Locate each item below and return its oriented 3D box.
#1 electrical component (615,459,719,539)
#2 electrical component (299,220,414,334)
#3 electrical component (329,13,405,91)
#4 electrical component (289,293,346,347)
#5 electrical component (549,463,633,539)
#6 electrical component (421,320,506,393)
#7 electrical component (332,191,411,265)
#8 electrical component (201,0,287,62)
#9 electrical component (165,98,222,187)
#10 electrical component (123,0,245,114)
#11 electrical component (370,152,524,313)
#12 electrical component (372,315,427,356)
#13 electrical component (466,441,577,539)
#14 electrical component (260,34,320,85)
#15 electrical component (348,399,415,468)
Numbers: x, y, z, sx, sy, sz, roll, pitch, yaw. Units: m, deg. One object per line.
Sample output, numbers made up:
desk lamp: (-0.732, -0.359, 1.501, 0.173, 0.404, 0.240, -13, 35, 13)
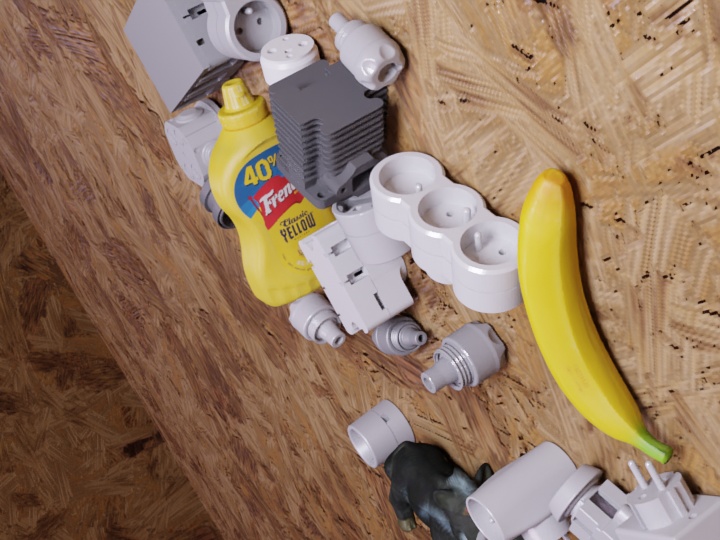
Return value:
electrical component: (0.191, 0.151, 0.666, 0.076, 0.047, 0.066, 60, 160, -3)
electrical component: (0.000, 0.000, 0.888, 0.089, 0.056, 0.050, 61, 160, -6)
electrical component: (0.001, -0.148, 0.710, 0.061, 0.035, 0.035, 50, 158, 28)
electrical component: (-0.039, 0.053, 1.072, 0.062, 0.043, 0.043, 41, 153, 36)
electrical component: (0.167, 0.170, 0.754, 0.055, 0.048, 0.066, 41, 154, 23)
electrical component: (0.075, 0.068, 0.800, 0.043, 0.062, 0.043, 48, 157, 28)
electrical component: (0.013, -0.036, 0.811, 0.055, 0.055, 0.047, 26, 145, 56)
electrical component: (-0.109, -0.229, 0.826, 0.074, 0.052, 0.138, 24, 140, 57)
electrical component: (-0.155, -0.127, 1.079, 0.080, 0.051, 0.080, 48, 157, 28)
electrical component: (-0.146, -0.205, 0.933, 0.089, 0.062, 0.150, 61, 160, -5)
electrical component: (0.061, -0.016, 0.729, 0.138, 0.052, 0.073, 43, 155, 37)
electrical component: (0.037, 0.056, 0.912, 0.061, 0.035, 0.035, 1, 120, 63)
electrical component: (0.132, 0.182, 0.805, 0.079, 0.077, 0.044, 57, 159, 4)
electrical component: (-0.049, -0.145, 0.816, 0.045, 0.045, 0.055, 39, 151, 43)
electrical component: (0.020, 0.166, 1.086, 0.055, 0.047, 0.055, 48, 157, 28)
